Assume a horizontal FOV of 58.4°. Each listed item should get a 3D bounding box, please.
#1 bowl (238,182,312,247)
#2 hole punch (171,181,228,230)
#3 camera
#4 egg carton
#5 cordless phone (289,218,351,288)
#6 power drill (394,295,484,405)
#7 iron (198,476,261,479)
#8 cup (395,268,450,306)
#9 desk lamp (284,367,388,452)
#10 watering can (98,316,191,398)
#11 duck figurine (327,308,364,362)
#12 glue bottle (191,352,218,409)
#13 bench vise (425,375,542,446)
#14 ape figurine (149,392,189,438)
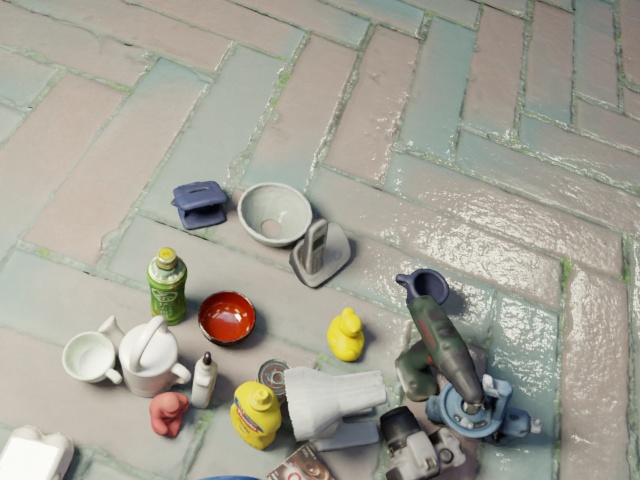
[{"bbox_3d":[-0.104,-0.046,1.287,0.167,0.074,0.167,7,56,-10],"label":"bowl"},{"bbox_3d":[-0.268,-0.090,1.265,0.109,0.091,0.101,-15,62,-22],"label":"hole punch"},{"bbox_3d":[0.181,0.376,1.066,0.143,0.101,0.136,-13,61,-22],"label":"camera"},{"bbox_3d":[-0.468,0.379,0.917,0.107,0.069,0.150,15,55,-4],"label":"egg carton"},{"bbox_3d":[0.011,0.004,1.216,0.094,0.185,0.148,42,57,15],"label":"cordless phone"},{"bbox_3d":[0.221,0.233,1.104,0.076,0.208,0.229,-9,60,-19],"label":"power drill"},{"bbox_3d":[-0.200,0.430,0.907,0.259,0.141,0.118,-20,64,-25],"label":"iron"},{"bbox_3d":[0.210,0.117,1.247,0.118,0.095,0.092,20,55,-1],"label":"cup"},{"bbox_3d":[0.025,0.293,1.011,0.203,0.213,0.118,-3,58,-16],"label":"desk lamp"},{"bbox_3d":[-0.306,0.196,1.003,0.173,0.194,0.101,11,55,-7],"label":"watering can"},{"bbox_3d":[0.060,0.189,1.167,0.077,0.086,0.104,2,57,-13],"label":"duck figurine"},{"bbox_3d":[-0.203,0.237,1.015,0.037,0.173,0.078,12,55,-6],"label":"glue bottle"},{"bbox_3d":[0.325,0.305,1.076,0.208,0.219,0.121,2,57,-13],"label":"bench vise"},{"bbox_3d":[-0.265,0.298,1.008,0.078,0.092,0.076,-31,69,-29],"label":"ape figurine"}]
